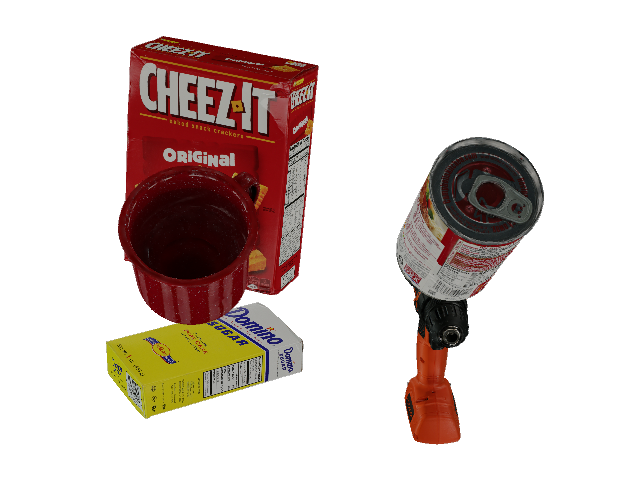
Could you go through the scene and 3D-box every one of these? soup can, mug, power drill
[{"bbox_3d":[0.089,-0.009,0.656,0.068,0.068,0.102,0,-23,-8],"label":"soup can"},{"bbox_3d":[-0.084,-0.001,0.750,0.093,0.117,0.081,33,-26,13],"label":"mug"},{"bbox_3d":[0.126,0.121,1.145,0.057,0.188,0.184,1,23,0],"label":"power drill"}]

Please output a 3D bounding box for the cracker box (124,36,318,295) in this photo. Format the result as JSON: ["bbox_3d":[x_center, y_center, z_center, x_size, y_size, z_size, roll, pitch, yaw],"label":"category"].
[{"bbox_3d":[-0.097,-0.069,1.001,0.164,0.214,0.072,13,24,17],"label":"cracker box"}]

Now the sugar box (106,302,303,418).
[{"bbox_3d":[-0.115,0.116,1.070,0.175,0.048,0.093,-16,32,-28],"label":"sugar box"}]
